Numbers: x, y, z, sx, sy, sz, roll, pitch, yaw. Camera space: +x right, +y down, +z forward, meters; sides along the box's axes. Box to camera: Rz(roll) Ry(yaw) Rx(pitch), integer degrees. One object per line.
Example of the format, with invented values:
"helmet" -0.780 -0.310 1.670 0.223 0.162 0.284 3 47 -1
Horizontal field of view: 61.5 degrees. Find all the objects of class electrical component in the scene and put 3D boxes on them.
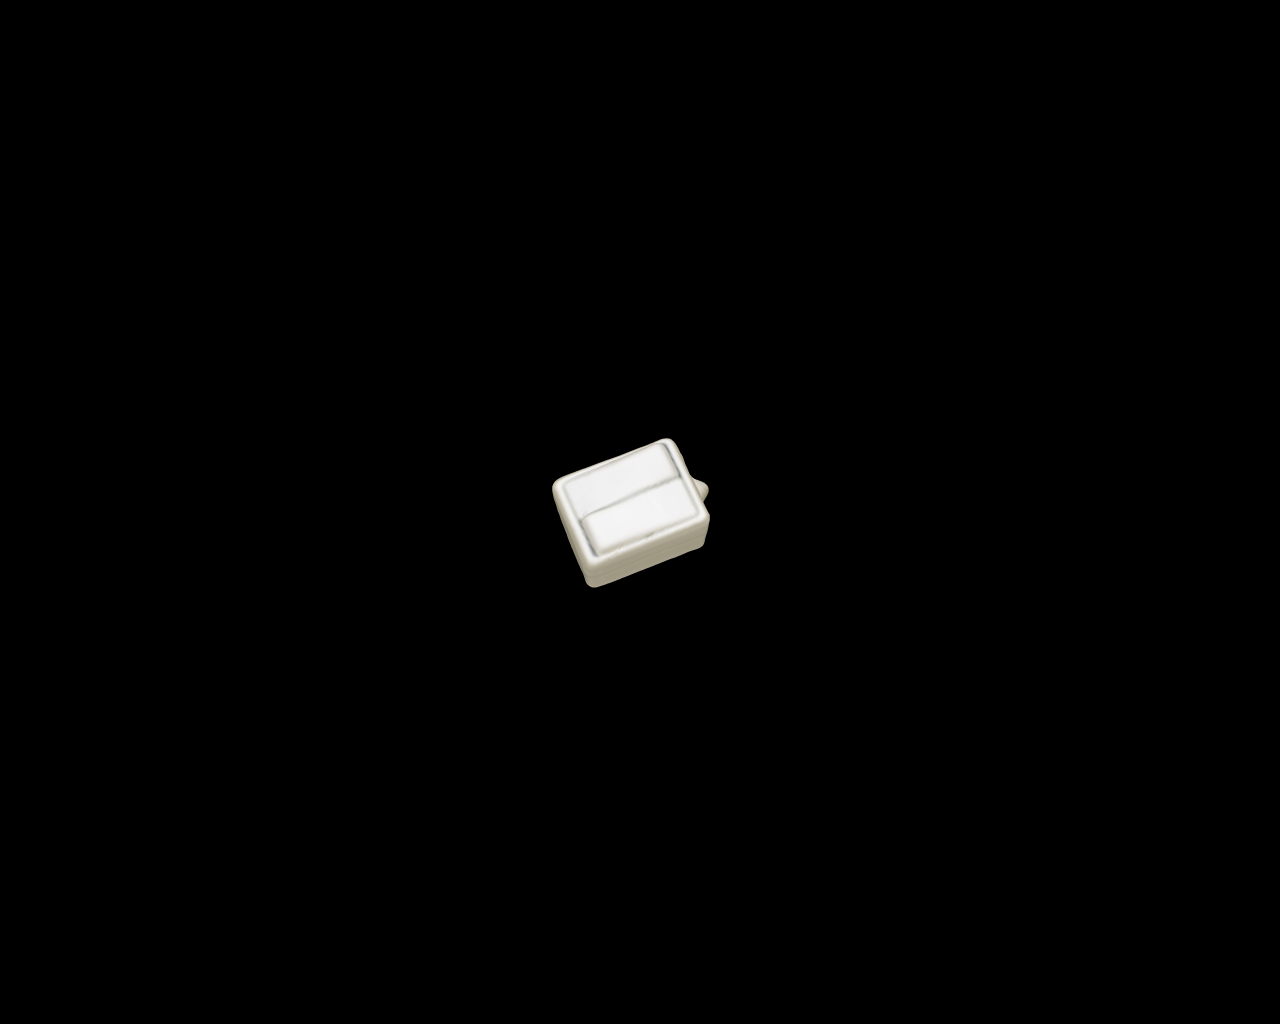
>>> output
"electrical component" 0.001 -0.003 0.650 0.096 0.062 0.061 -21 -18 -7
